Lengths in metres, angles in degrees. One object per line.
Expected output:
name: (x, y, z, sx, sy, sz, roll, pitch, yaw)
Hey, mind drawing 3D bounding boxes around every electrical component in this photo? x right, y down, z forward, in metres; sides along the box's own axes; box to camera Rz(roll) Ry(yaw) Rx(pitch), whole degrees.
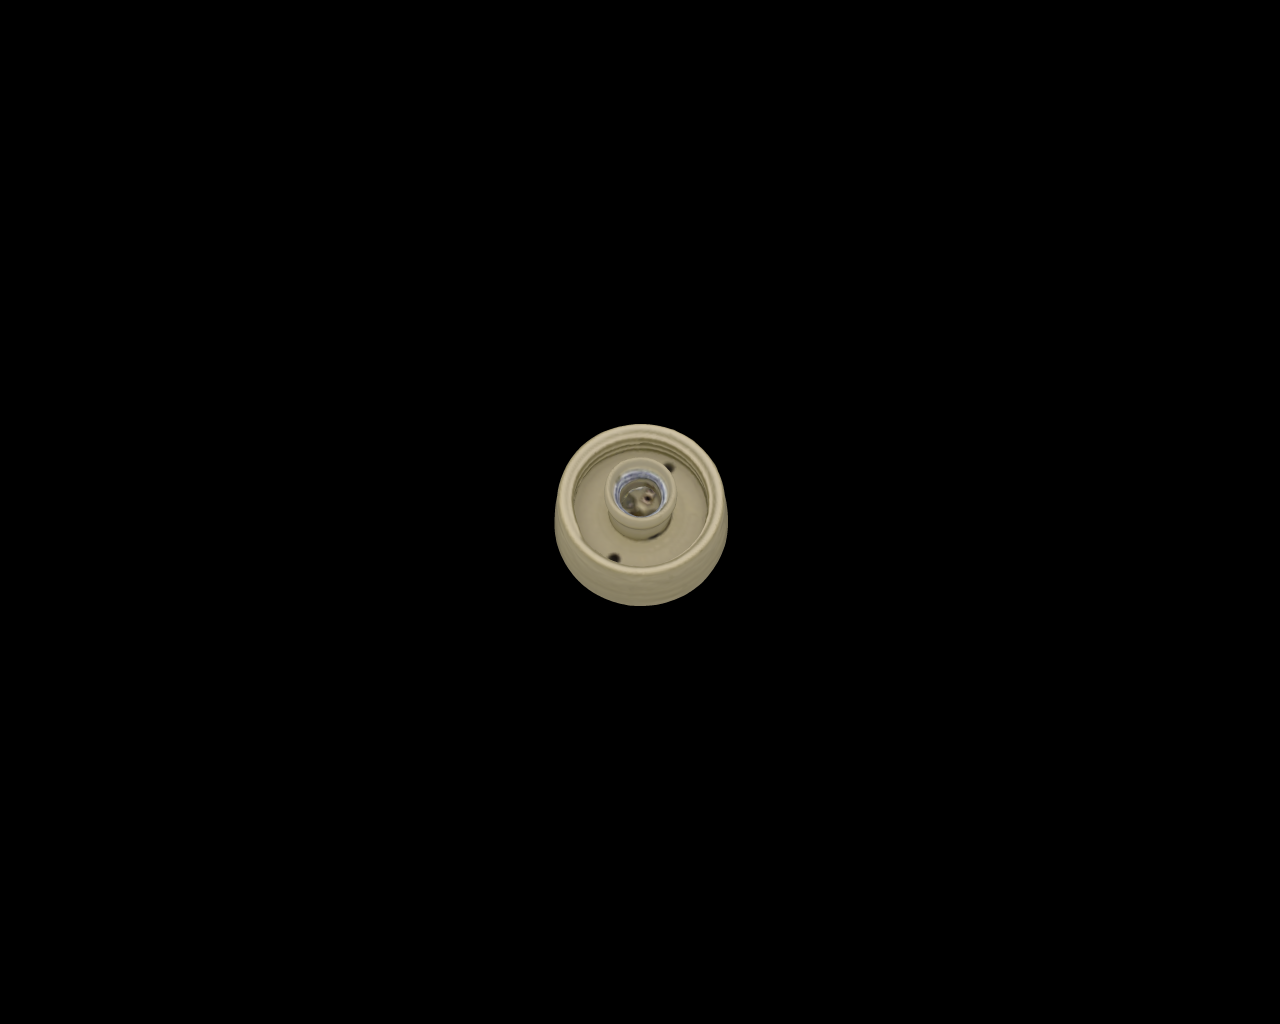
electrical component: (0.001, -0.003, 0.650, 0.108, 0.108, 0.060, 0, -23, 0)
